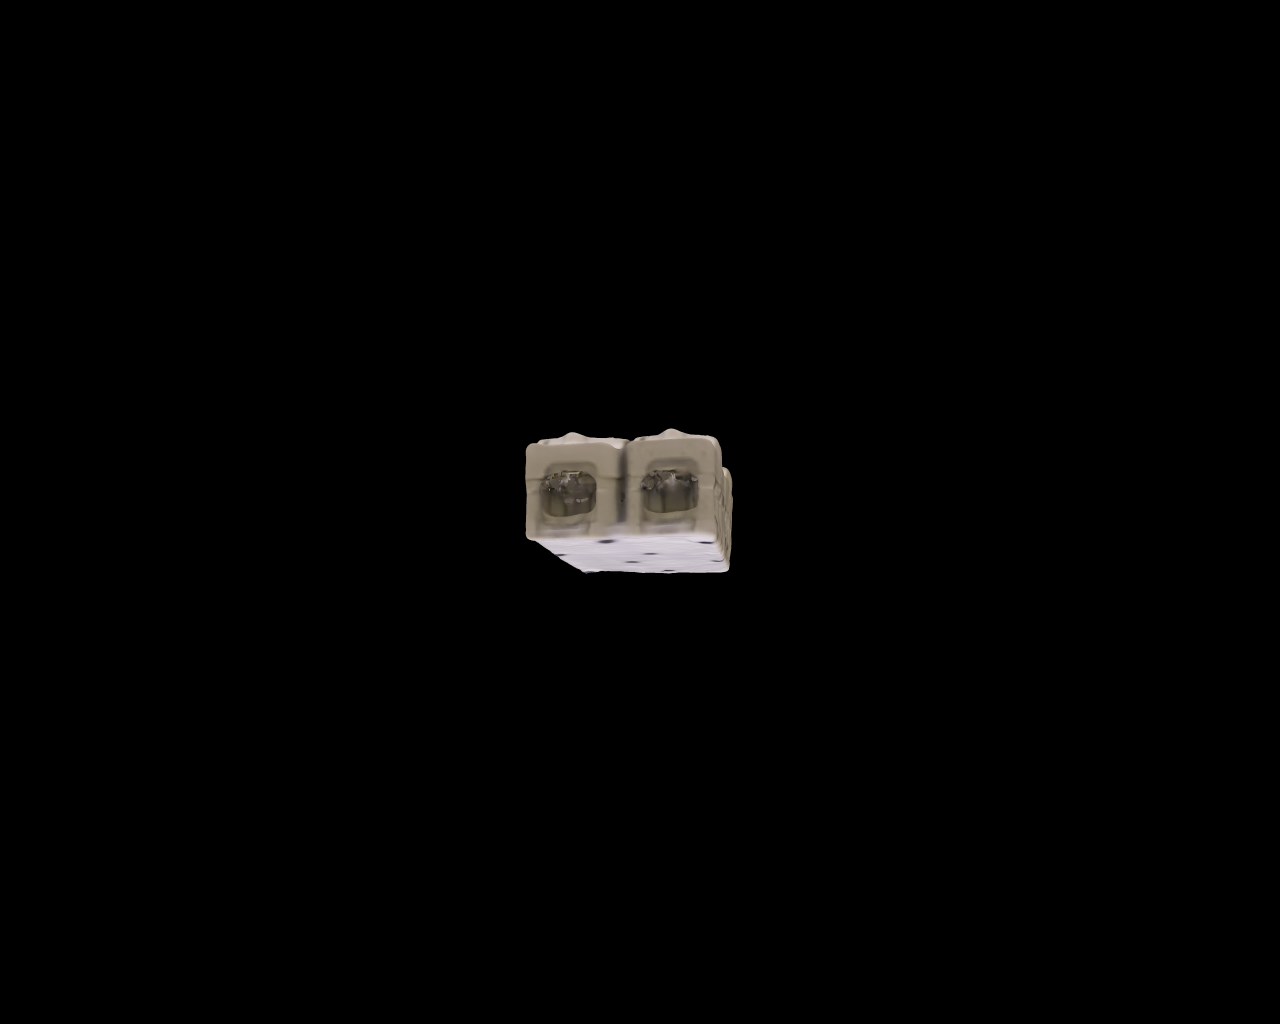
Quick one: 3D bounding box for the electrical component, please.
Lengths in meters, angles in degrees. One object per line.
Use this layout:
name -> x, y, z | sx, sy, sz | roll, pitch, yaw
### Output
electrical component -> 0.001, -0.003, 0.650 | 0.105, 0.060, 0.186 | -1, -9, 7
